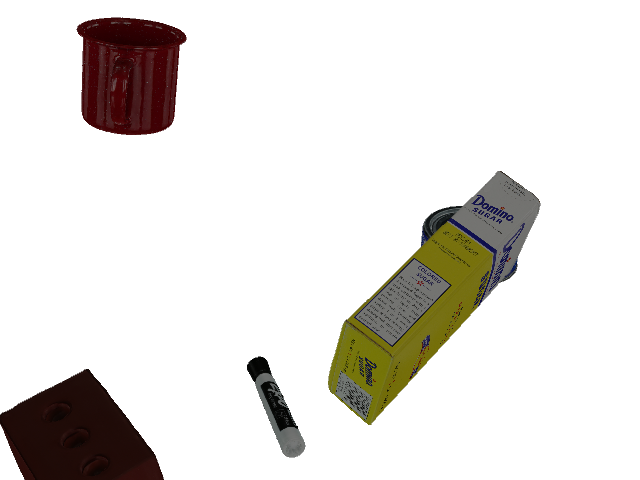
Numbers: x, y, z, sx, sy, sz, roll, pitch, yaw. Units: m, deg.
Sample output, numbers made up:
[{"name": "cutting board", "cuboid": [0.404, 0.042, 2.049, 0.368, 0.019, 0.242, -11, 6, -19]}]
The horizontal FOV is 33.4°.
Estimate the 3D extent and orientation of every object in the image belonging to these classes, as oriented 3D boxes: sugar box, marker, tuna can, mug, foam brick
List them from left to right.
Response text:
[{"name": "foam brick", "cuboid": [-0.116, 0.114, 0.528, 0.052, 0.051, 0.078, -27, 42, -24]}, {"name": "mug", "cuboid": [-0.165, -0.137, 0.921, 0.093, 0.081, 0.117, 5, 25, -6]}, {"name": "marker", "cuboid": [-0.038, 0.132, 0.871, 0.020, 0.020, 0.121, 0, 27, -19]}, {"name": "sugar box", "cuboid": [0.079, 0.037, 0.728, 0.176, 0.048, 0.093, -40, -22, -30]}, {"name": "tuna can", "cuboid": [0.129, 0.003, 0.924, 0.086, 0.034, 0.086, 1, 30, -1]}]
